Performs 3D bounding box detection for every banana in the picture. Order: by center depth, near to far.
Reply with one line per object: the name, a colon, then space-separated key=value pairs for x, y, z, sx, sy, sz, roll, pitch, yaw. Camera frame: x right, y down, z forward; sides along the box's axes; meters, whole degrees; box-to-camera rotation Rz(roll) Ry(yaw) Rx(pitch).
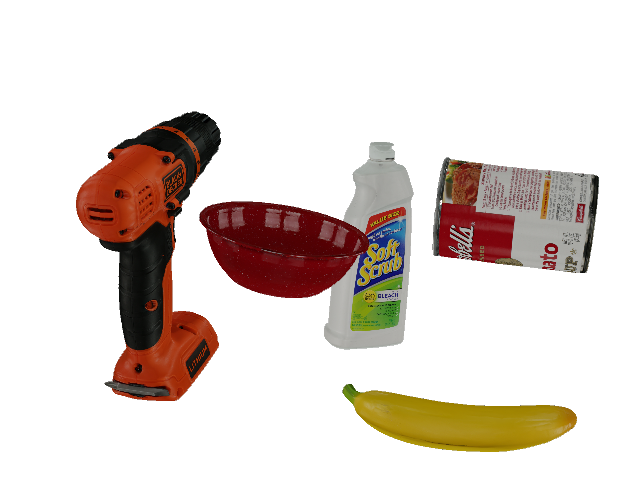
banana: x=0.113 y=0.145 z=0.876 sx=0.198 sy=0.037 sz=0.069 roll=8 pitch=29 yaw=5

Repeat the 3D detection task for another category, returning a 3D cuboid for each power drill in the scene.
power drill: x=-0.116 y=0.009 z=0.794 sx=0.057 sy=0.188 sz=0.184 roll=4 pitch=24 yaw=18

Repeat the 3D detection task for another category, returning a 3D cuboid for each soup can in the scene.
soup can: x=0.131 y=-0.017 z=0.717 sx=0.102 sy=0.068 sz=0.068 roll=7 pitch=1 yaw=12

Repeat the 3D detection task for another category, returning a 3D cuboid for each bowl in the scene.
bowl: x=-0.038 y=0.012 z=1.003 sx=0.162 sy=0.055 sz=0.162 roll=10 pitch=17 yaw=-3

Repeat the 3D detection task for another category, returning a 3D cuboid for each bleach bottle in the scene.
bleach bottle: x=0.061 y=0.005 z=1.314 sx=0.102 sy=0.251 sz=0.068 roll=-3 pitch=16 yaw=-19
